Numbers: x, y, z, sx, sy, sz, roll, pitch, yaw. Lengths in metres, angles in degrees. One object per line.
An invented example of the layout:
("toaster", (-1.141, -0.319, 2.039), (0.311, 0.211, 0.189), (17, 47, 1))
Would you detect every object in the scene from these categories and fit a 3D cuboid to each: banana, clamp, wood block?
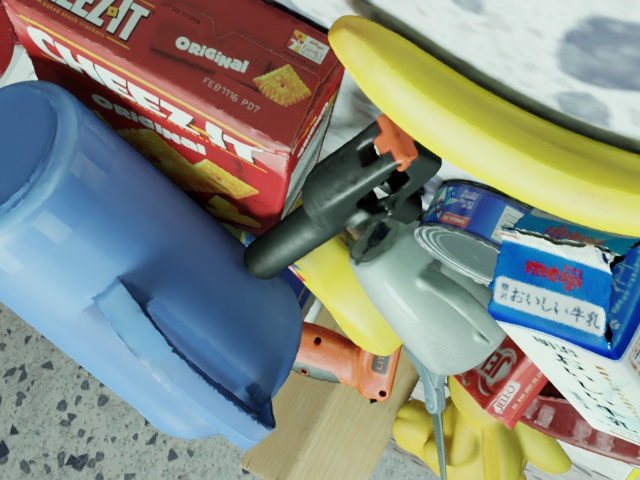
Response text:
("banana", (0.094, -0.045, 0.474), (0.198, 0.037, 0.070), (24, 150, 15))
("clamp", (0.030, -0.028, 0.605), (0.039, 0.120, 0.172), (61, 153, 7))
("wood block", (0.020, 0.160, 1.062), (0.090, 0.206, 0.091), (36, 166, -32))

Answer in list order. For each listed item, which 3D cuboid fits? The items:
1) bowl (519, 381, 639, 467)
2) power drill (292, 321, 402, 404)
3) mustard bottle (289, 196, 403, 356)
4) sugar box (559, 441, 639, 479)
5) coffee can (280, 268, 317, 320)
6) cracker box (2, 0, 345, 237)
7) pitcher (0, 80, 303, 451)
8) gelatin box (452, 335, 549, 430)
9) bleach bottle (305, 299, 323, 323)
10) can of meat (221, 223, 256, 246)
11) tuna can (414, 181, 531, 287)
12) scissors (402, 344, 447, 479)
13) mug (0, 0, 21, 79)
("bowl", (0.219, 0.120, 0.788), (0.162, 0.055, 0.162), (19, 164, 5))
("power drill", (-0.018, 0.054, 0.908), (0.188, 0.184, 0.057), (12, -163, 6))
("mustard bottle", (-0.005, 0.001, 0.781), (0.191, 0.058, 0.096), (48, -176, -33))
("sugar box", (0.261, 0.178, 0.986), (0.093, 0.048, 0.176), (25, 164, 17))
("coffee can", (-0.076, 0.030, 0.992), (0.140, 0.102, 0.103), (30, 168, -6))
("cracker box", (-0.079, -0.081, 0.614), (0.164, 0.072, 0.214), (28, 167, 1))
("pitcher", (-0.115, 0.022, 0.635), (0.149, 0.145, 0.242), (0, 150, 30))
("gelatin box", (0.131, 0.082, 0.757), (0.030, 0.073, 0.089), (34, -174, -19))
("bleach bottle", (-0.042, 0.059, 1.117), (0.250, 0.068, 0.103), (40, 175, -36))
("can of meat", (-0.081, -0.016, 0.827), (0.102, 0.057, 0.083), (53, -172, 21))
("tuna can", (0.102, 0.000, 0.637), (0.086, 0.033, 0.086), (27, 168, 6))
("scissors", (0.092, 0.128, 0.957), (0.096, 0.016, 0.202), (42, 140, 47))
("mug", (-0.260, -0.145, 0.750), (0.082, 0.093, 0.117), (14, -167, 35))
